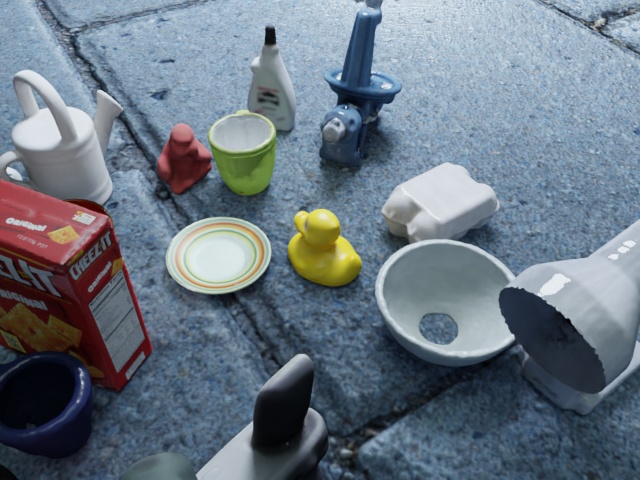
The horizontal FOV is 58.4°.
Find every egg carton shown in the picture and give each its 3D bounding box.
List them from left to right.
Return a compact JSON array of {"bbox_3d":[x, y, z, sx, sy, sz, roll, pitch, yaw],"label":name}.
[{"bbox_3d":[0.163,-0.043,0.778,0.150,0.069,0.107,-28,54,-26],"label":"egg carton"}]

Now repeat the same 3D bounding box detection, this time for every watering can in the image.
[{"bbox_3d":[-0.342,-0.138,0.754,0.100,0.194,0.173,15,48,11],"label":"watering can"}]

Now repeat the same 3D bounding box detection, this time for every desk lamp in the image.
[{"bbox_3d":[0.269,0.079,0.572,0.204,0.214,0.117,-27,54,-25],"label":"desk lamp"}]

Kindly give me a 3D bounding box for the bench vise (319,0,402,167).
[{"bbox_3d":[0.065,-0.230,0.844,0.121,0.220,0.207,4,47,1],"label":"bench vise"}]

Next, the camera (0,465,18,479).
[{"bbox_3d":[-0.341,0.197,0.506,0.143,0.101,0.137,4,47,1],"label":"camera"}]

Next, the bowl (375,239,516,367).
[{"bbox_3d":[0.144,0.082,0.657,0.167,0.075,0.167,2,47,-1],"label":"bowl"}]

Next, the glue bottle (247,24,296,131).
[{"bbox_3d":[-0.076,-0.251,0.888,0.078,0.173,0.037,8,47,4],"label":"glue bottle"}]

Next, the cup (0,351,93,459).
[{"bbox_3d":[-0.267,0.163,0.546,0.117,0.095,0.092,19,49,15],"label":"cup"}]

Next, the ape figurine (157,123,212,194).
[{"bbox_3d":[-0.195,-0.124,0.819,0.078,0.092,0.076,-4,47,-7],"label":"ape figurine"}]

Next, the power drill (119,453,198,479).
[{"bbox_3d":[-0.073,0.268,0.381,0.076,0.208,0.229,-21,51,-20],"label":"power drill"}]

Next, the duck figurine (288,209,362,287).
[{"bbox_3d":[0.007,0.003,0.716,0.104,0.086,0.078,31,53,24],"label":"duck figurine"}]

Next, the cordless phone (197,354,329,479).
[{"bbox_3d":[-0.059,0.176,0.483,0.094,0.185,0.148,32,53,24],"label":"cordless phone"}]
